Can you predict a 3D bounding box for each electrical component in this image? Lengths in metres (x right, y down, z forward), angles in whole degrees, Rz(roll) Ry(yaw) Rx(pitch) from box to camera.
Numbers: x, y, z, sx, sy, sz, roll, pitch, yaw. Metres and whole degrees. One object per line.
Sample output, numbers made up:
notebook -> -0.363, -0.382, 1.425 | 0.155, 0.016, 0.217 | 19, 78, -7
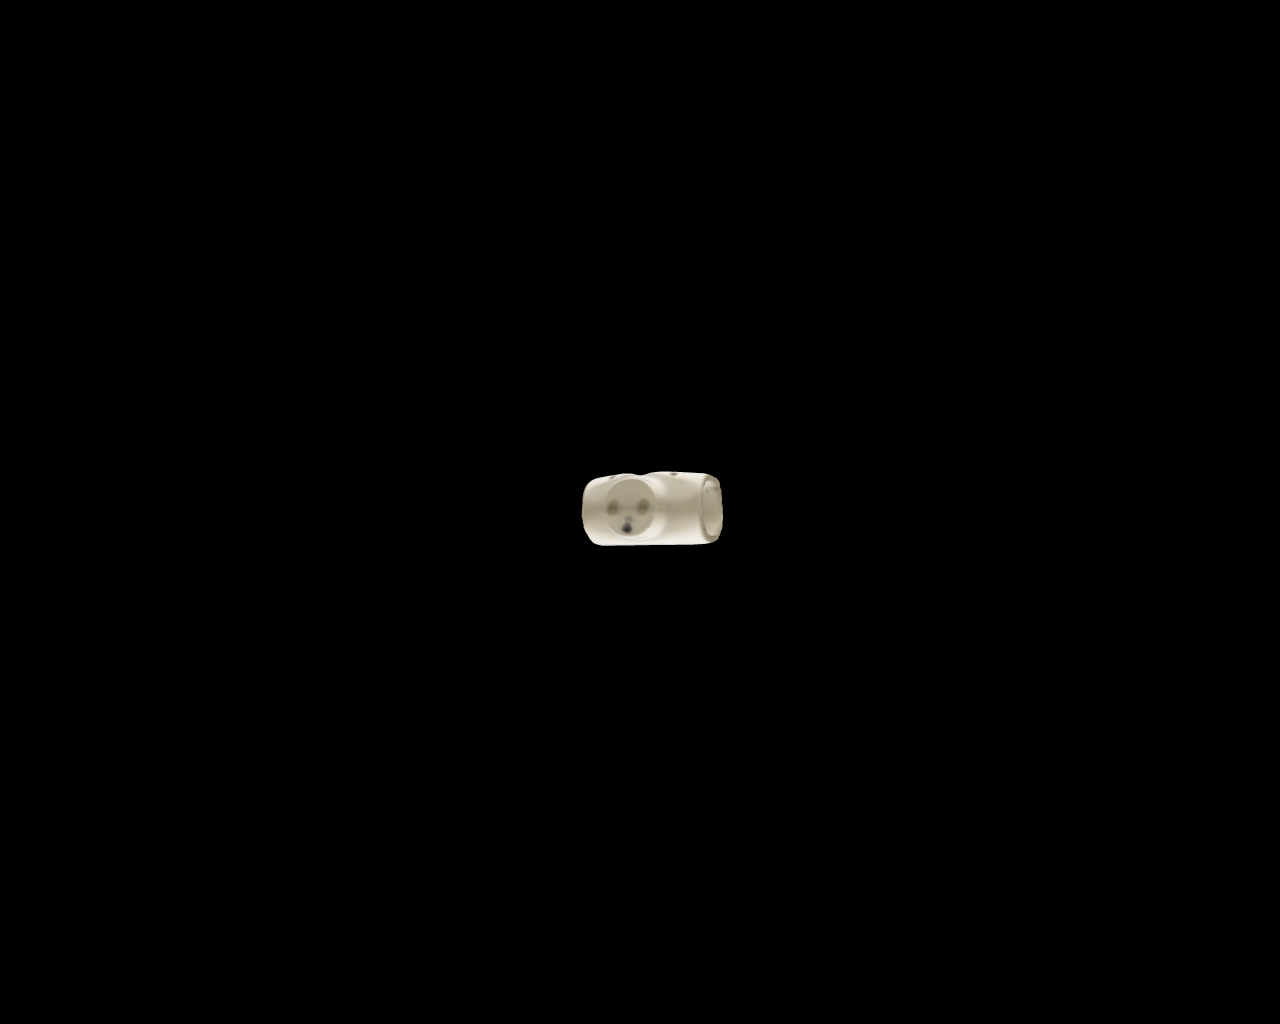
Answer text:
electrical component -> 0.001, -0.003, 0.650 | 0.077, 0.043, 0.079 | -1, -3, 24
